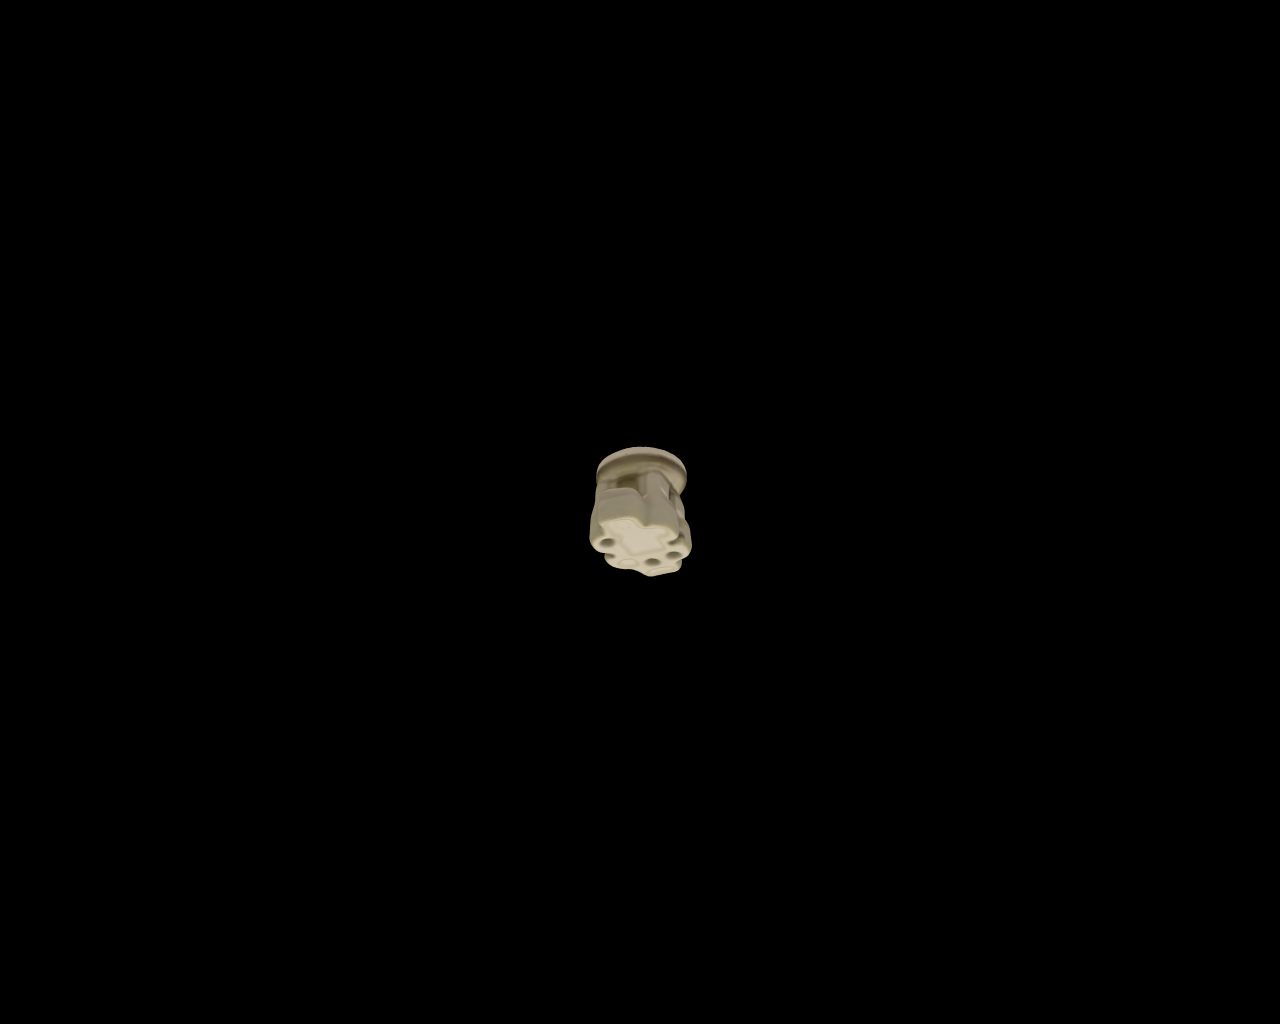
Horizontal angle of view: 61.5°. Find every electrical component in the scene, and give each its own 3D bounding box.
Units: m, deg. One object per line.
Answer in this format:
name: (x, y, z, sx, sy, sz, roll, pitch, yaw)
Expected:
electrical component: (0.001, -0.003, 0.650, 0.058, 0.057, 0.078, -12, -33, 19)
